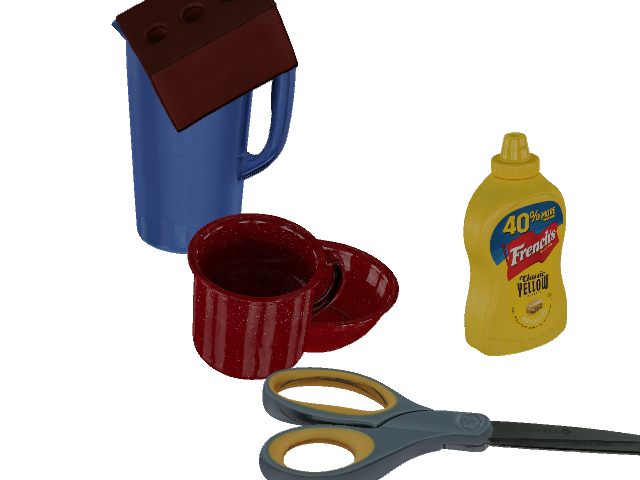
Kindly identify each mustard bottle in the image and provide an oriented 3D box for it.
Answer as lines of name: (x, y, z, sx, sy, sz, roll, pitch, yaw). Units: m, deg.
mustard bottle: (0.170, 0.000, 0.930, 0.096, 0.192, 0.058, -14, 23, -23)

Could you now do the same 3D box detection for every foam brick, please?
foam brick: (-0.061, -0.108, 0.578, 0.078, 0.053, 0.051, -30, -31, -2)

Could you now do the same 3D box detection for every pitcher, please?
pitcher: (-0.121, -0.112, 1.071, 0.144, 0.243, 0.149, -10, 28, -28)

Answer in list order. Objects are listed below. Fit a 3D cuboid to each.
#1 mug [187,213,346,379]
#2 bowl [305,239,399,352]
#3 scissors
mug: (-0.036, 0.038, 0.739, 0.117, 0.081, 0.093, -15, 43, -26)
bowl: (-0.008, 0.059, 1.015, 0.162, 0.055, 0.162, 4, 28, -2)
scissors: (0.059, 0.101, 0.508, 0.202, 0.016, 0.096, 11, 31, 20)
